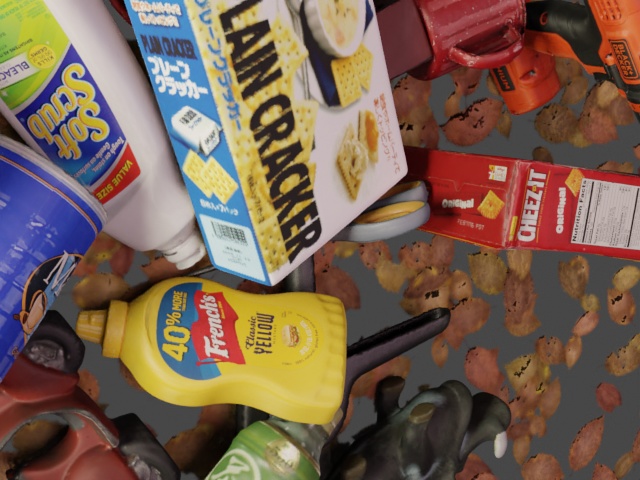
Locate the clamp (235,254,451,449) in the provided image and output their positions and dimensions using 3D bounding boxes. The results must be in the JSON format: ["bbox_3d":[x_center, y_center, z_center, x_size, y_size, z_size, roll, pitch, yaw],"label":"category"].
[{"bbox_3d":[-0.010,0.093,0.847,0.164,0.036,0.210,41,82,-20],"label":"clamp"}]

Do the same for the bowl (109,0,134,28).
[{"bbox_3d":[-0.097,-0.209,0.715,0.161,0.055,0.162,-10,107,-38],"label":"bowl"}]

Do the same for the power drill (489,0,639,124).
[{"bbox_3d":[0.217,-0.134,0.846,0.057,0.188,0.184,-37,115,-21],"label":"power drill"}]

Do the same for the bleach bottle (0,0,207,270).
[{"bbox_3d":[-0.145,-0.083,0.701,0.103,0.068,0.250,-23,120,20],"label":"bleach bottle"}]

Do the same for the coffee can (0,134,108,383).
[{"bbox_3d":[-0.212,0.017,0.661,0.102,0.103,0.140,41,68,-30],"label":"coffee can"}]

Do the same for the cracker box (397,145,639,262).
[{"bbox_3d":[0.180,-0.027,0.860,0.213,0.164,0.072,5,96,-31],"label":"cracker box"}]

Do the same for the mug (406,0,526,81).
[{"bbox_3d":[0.105,-0.167,0.820,0.081,0.117,0.093,-27,143,-19],"label":"mug"}]

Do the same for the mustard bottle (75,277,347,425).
[{"bbox_3d":[-0.079,0.074,0.768,0.191,0.058,0.096,9,56,-10],"label":"mustard bottle"}]

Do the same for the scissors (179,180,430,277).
[{"bbox_3d":[-0.005,0.001,0.776,0.201,0.096,0.016,-23,107,-14],"label":"scissors"}]

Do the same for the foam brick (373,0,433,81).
[{"bbox_3d":[0.036,-0.151,0.800,0.053,0.078,0.051,-31,115,-22],"label":"foam brick"}]
